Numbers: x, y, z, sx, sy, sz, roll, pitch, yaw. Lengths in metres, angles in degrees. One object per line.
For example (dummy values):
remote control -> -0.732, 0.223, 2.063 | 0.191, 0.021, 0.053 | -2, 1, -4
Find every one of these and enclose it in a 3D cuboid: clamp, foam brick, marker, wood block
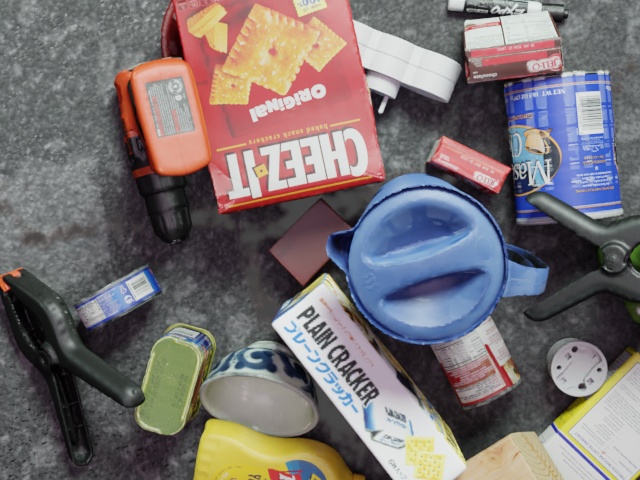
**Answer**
clamp -> -0.266, 0.124, 1.087 | 0.210, 0.036, 0.165 | 50, 134, 16
foam brick -> -0.007, 0.001, 1.083 | 0.078, 0.051, 0.053 | -44, 89, 3
clamp -> 0.261, 0.007, 0.963 | 0.172, 0.039, 0.120 | -8, 94, 23
marker -> 0.190, -0.235, 1.079 | 0.121, 0.020, 0.020 | 7, 93, 2
wood block -> 0.135, 0.278, 1.036 | 0.206, 0.090, 0.091 | -37, 68, 17

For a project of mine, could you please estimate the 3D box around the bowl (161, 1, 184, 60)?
bowl -> -0.076, -0.197, 1.074 | 0.162, 0.055, 0.162 | 0, 93, 3

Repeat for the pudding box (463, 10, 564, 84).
pudding box -> 0.184, -0.187, 1.029 | 0.090, 0.113, 0.039 | -5, 116, 9

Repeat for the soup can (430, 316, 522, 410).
soup can -> 0.150, 0.110, 1.072 | 0.068, 0.068, 0.102 | -27, 91, 3

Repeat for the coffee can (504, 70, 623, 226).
coffee can -> 0.237, -0.088, 1.041 | 0.103, 0.103, 0.140 | -6, 92, 3

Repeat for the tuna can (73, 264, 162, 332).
tuna can -> -0.203, 0.059, 1.077 | 0.086, 0.086, 0.034 | -29, 93, 3

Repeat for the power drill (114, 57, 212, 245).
power drill -> -0.151, -0.089, 1.020 | 0.057, 0.188, 0.184 | -16, 91, -17

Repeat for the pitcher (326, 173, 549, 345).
pitcher -> 0.103, 0.005, 0.978 | 0.145, 0.242, 0.149 | -36, 95, 8

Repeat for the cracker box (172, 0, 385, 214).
cracker box -> -0.038, -0.143, 1.011 | 0.164, 0.072, 0.214 | -12, 93, 3

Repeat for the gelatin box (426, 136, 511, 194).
gelatin box -> 0.144, -0.072, 1.053 | 0.073, 0.089, 0.030 | 26, 93, 1

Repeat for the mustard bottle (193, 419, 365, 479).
mustard bottle -> -0.031, 0.246, 1.088 | 0.191, 0.058, 0.096 | 11, 113, 1

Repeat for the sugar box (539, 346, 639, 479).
sugar box -> 0.287, 0.203, 1.082 | 0.093, 0.048, 0.176 | 44, 97, 0

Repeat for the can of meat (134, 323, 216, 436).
can of meat -> -0.147, 0.141, 1.079 | 0.057, 0.084, 0.102 | 16, 93, 2
